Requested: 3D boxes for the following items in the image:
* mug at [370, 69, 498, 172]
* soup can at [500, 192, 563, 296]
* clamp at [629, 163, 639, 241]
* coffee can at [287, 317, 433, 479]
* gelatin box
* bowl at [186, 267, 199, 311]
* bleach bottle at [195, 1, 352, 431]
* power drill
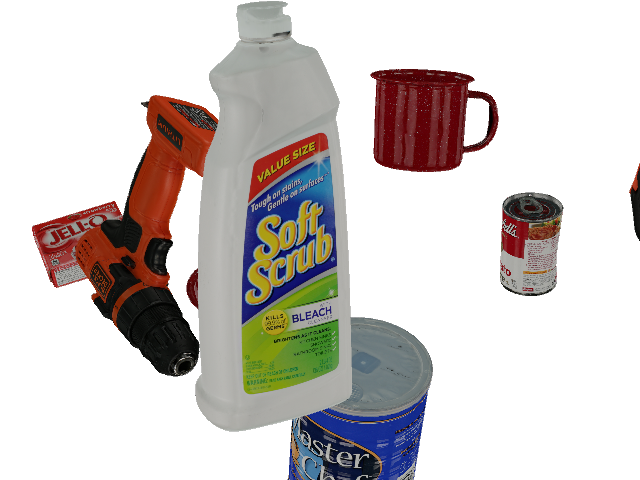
[{"bbox_3d":[0.102,-0.109,0.968,0.117,0.081,0.093,2,16,2],"label":"mug"},{"bbox_3d":[0.243,0.004,1.235,0.068,0.102,0.068,-2,30,1],"label":"soup can"},{"bbox_3d":[0.271,0.008,0.696,0.120,0.039,0.171,-4,46,-22],"label":"clamp"},{"bbox_3d":[0.028,0.145,0.826,0.103,0.140,0.103,3,36,-2],"label":"coffee can"},{"bbox_3d":[-0.234,0.003,1.059,0.089,0.030,0.073,-18,43,-17],"label":"gelatin box"},{"bbox_3d":[-0.061,0.072,1.129,0.162,0.055,0.162,3,28,-2],"label":"bowl"},{"bbox_3d":[-0.034,-0.015,0.647,0.102,0.251,0.068,-11,21,-22],"label":"bleach bottle"},{"bbox_3d":[-0.124,-0.008,0.860,0.057,0.188,0.185,10,25,-44],"label":"power drill"}]
